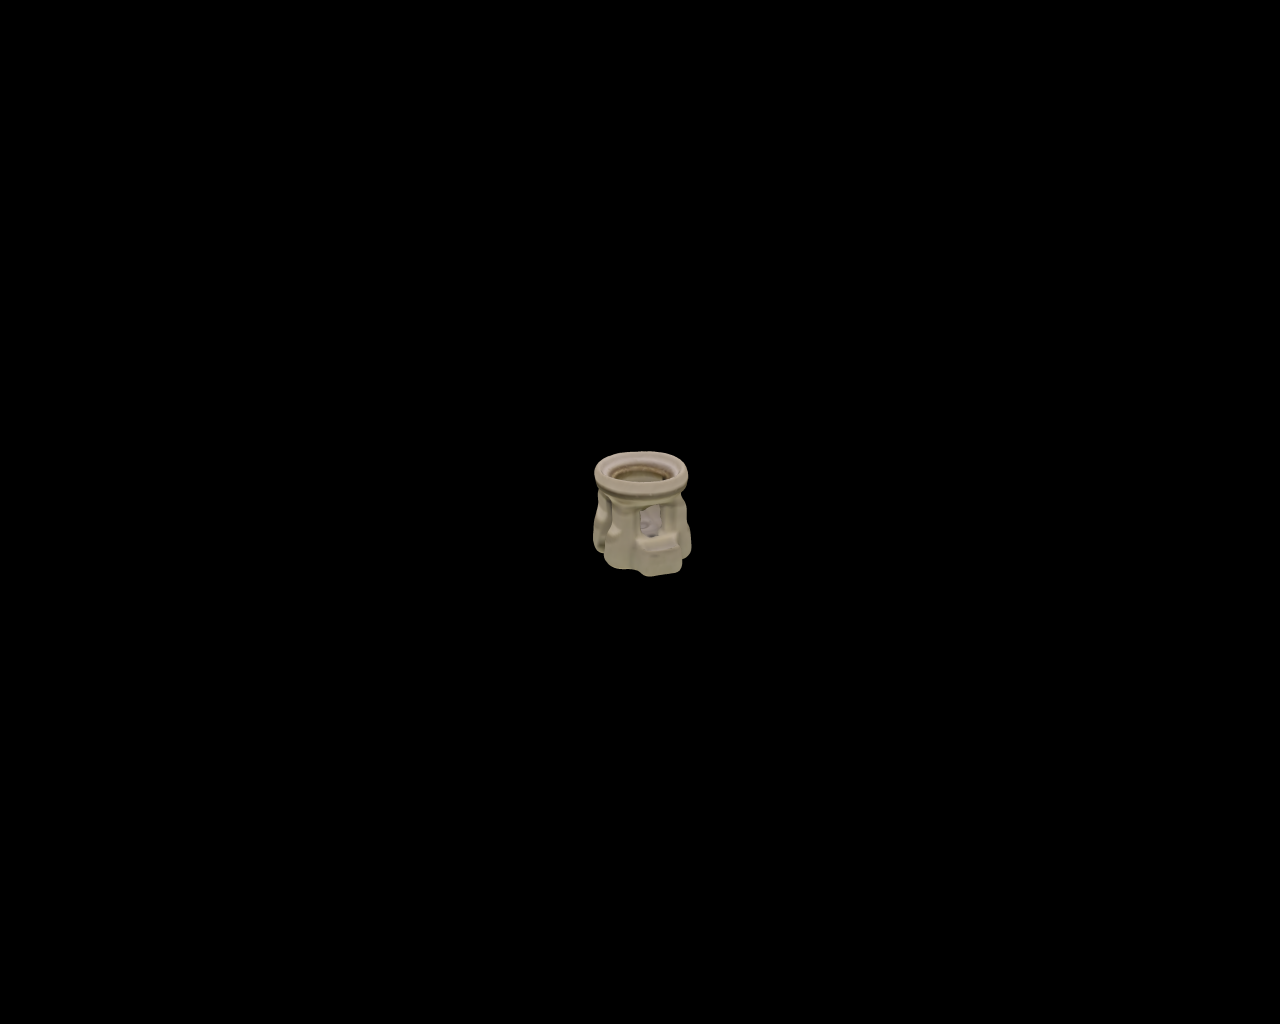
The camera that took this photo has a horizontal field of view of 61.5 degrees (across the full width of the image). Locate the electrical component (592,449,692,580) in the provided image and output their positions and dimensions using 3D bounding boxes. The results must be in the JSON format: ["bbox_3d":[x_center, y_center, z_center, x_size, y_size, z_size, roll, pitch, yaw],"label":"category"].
[{"bbox_3d":[0.001,-0.003,0.650,0.058,0.056,0.078,-8,26,-18],"label":"electrical component"}]
